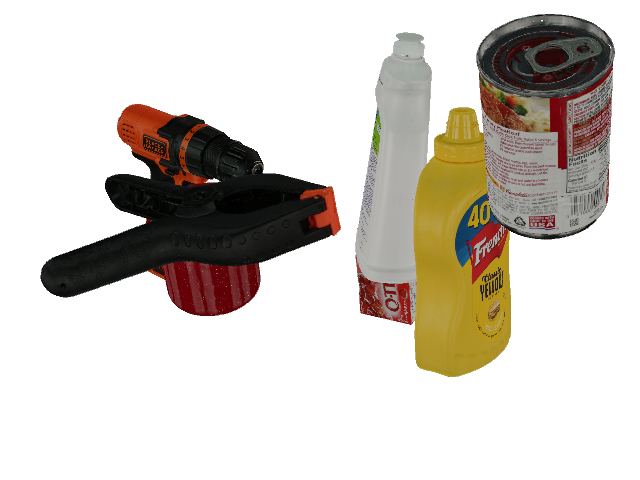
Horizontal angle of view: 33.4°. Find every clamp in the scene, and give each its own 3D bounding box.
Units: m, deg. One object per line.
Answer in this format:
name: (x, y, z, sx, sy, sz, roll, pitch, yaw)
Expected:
clamp: (-0.077, -0.005, 0.626, 0.172, 0.039, 0.120, -2, 37, 24)

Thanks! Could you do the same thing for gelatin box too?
gelatin box: (0.084, 0.056, 1.331, 0.073, 0.089, 0.030, 11, 32, 29)

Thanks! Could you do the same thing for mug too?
mug: (-0.099, 0.003, 0.914, 0.093, 0.081, 0.117, -15, 38, -12)

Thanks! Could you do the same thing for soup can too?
soup can: (0.120, -0.059, 0.568, 0.068, 0.102, 0.068, -7, 44, 6)

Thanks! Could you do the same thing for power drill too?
power drill: (-0.134, -0.039, 1.118, 0.185, 0.188, 0.057, 24, 36, 33)

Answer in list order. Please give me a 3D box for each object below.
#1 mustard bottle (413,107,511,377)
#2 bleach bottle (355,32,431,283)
mustard bottle: (0.105, -0.003, 0.786, 0.058, 0.192, 0.096, 13, 26, 38)
bleach bottle: (0.081, -0.087, 1.109, 0.068, 0.251, 0.102, 1, 27, -8)
